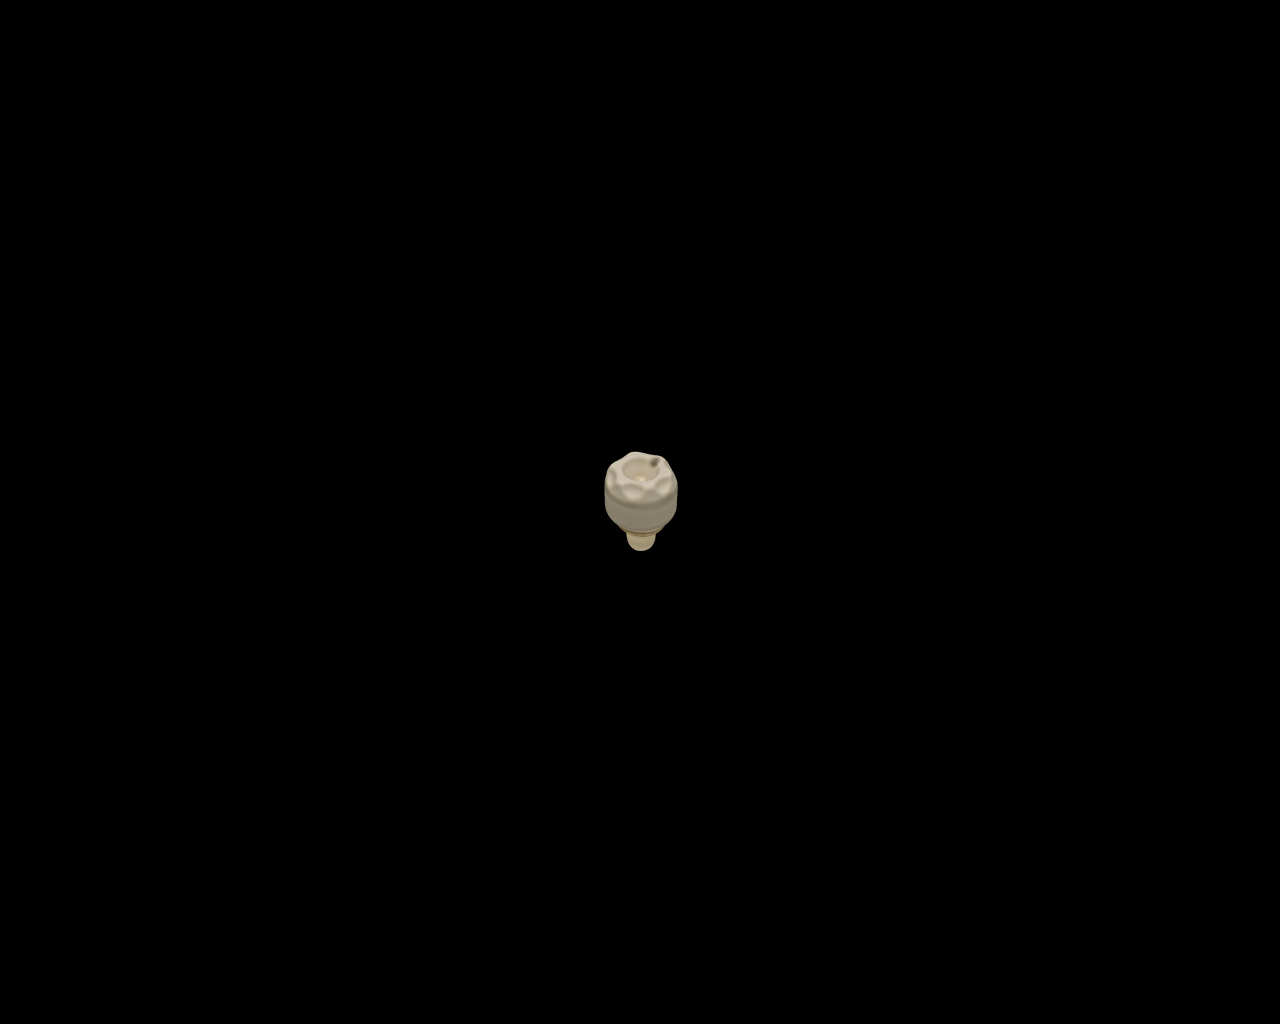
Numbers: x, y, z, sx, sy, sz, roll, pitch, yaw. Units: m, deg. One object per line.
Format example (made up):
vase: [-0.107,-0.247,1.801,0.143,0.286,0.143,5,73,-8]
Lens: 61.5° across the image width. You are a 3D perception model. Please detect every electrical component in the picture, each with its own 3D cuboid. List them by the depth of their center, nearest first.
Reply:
electrical component: [0.001,-0.003,0.650,0.043,0.062,0.043,0,40,0]
